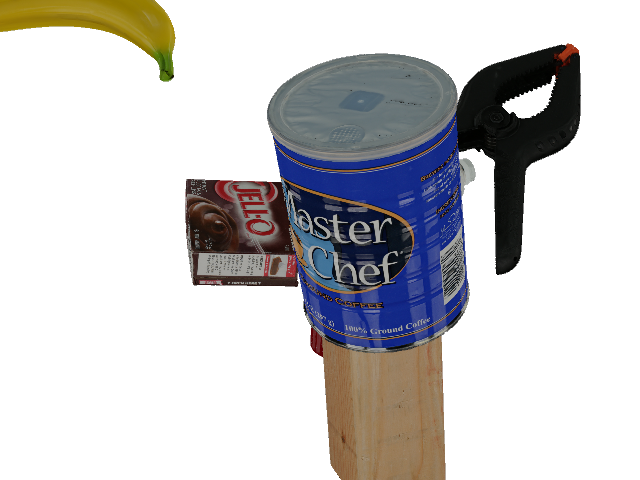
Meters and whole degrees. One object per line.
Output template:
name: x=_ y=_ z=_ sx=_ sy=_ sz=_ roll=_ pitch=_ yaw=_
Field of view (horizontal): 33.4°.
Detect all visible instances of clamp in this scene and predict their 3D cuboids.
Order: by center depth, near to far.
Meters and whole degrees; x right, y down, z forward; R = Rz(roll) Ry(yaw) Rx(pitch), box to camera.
clamp: x=0.137 y=-0.073 z=0.803 sx=0.209 sy=0.165 sz=0.036 roll=-37 pitch=-31 yaw=-19

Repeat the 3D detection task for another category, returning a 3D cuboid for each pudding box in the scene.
pudding box: x=-0.066 y=-0.008 z=0.889 sx=0.090 sy=0.039 sz=0.113 roll=0 pitch=37 yaw=-10

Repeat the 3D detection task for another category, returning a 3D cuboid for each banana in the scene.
banana: x=-0.191 y=-0.177 z=0.841 sx=0.198 sy=0.069 sz=0.037 roll=15 pitch=-38 yaw=18

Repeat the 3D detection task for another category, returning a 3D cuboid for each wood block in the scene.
wood block: x=0.057 y=0.128 z=0.997 sx=0.090 sy=0.206 sz=0.091 roll=-9 pitch=19 yaw=-16

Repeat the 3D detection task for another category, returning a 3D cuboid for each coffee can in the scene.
coffee can: x=0.031 y=-0.021 z=0.612 sx=0.103 sy=0.140 sz=0.103 roll=-6 pitch=37 yaw=5

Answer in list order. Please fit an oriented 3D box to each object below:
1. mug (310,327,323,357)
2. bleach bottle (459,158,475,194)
mug: x=0.039 y=0.116 z=1.461 sx=0.117 sy=0.081 sz=0.093 roll=18 pitch=25 yaw=30
bleach bottle: x=0.059 y=-0.047 z=1.192 sx=0.250 sy=0.068 sz=0.103 roll=-20 pitch=43 yaw=-24
